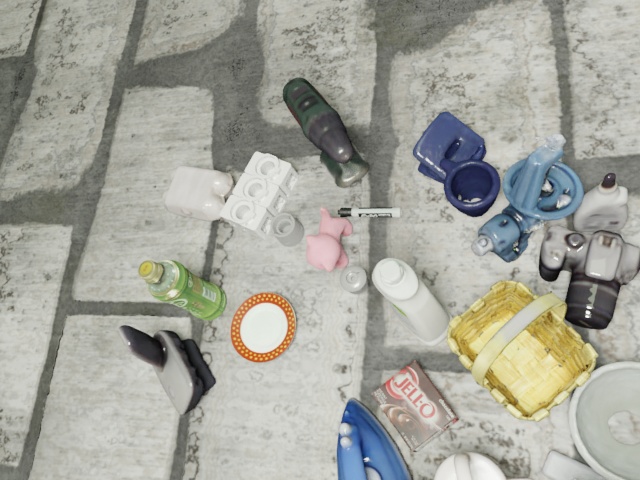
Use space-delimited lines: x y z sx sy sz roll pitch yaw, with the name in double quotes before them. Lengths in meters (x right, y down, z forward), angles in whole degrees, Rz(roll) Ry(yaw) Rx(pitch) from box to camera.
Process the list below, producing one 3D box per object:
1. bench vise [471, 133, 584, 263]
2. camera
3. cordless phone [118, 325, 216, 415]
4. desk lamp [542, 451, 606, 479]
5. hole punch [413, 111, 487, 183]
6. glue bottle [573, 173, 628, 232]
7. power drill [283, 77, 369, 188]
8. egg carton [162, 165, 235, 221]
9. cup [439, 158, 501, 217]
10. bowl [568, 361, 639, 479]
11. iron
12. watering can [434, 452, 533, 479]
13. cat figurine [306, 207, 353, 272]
"bench vise" 0.323 -0.057 0.873 0.121 0.220 0.207 27 80 26
"camera" 0.401 0.057 0.869 0.142 0.101 0.137 14 75 23
"cordless phone" -0.277 0.220 0.991 0.094 0.185 0.147 -42 62 0
"desk lamp" 0.369 0.352 0.701 0.202 0.214 0.118 20 77 25
"hole punch" 0.232 -0.159 1.018 0.100 0.091 0.109 34 83 27
"glue bottle" 0.428 -0.059 0.864 0.078 0.173 0.037 0 69 19
"power drill" 0.018 -0.183 1.034 0.075 0.209 0.229 -36 62 3
"egg carton" -0.249 -0.095 1.171 0.150 0.069 0.107 10 73 22
"cup" 0.252 -0.086 0.980 0.092 0.095 0.117 -44 62 -1
"bowl" 0.431 0.257 0.794 0.167 0.075 0.167 -7 68 17
"iron" 0.065 0.354 0.845 0.118 0.142 0.258 -23 64 10
"watering can" 0.197 0.343 0.774 0.173 0.194 0.100 -33 62 5
"cat figurine" 0.009 0.004 1.016 0.067 0.118 0.128 -3 69 18
